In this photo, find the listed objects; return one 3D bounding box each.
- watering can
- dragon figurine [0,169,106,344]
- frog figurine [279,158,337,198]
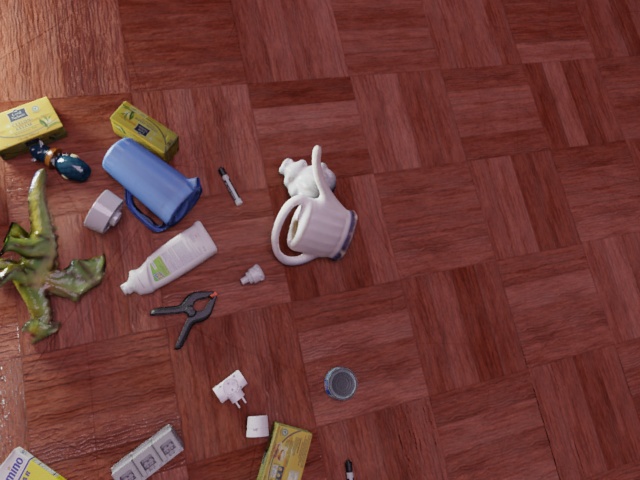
[{"bbox_3d":[0.004,-0.070,1.389,0.223,0.106,0.342,16,112,-25],"label":"watering can"},{"bbox_3d":[-0.653,0.046,1.268,0.241,0.121,0.416,23,72,-26],"label":"dragon figurine"},{"bbox_3d":[-0.036,-0.175,1.464,0.137,0.123,0.158,-39,100,-1],"label":"frog figurine"}]
